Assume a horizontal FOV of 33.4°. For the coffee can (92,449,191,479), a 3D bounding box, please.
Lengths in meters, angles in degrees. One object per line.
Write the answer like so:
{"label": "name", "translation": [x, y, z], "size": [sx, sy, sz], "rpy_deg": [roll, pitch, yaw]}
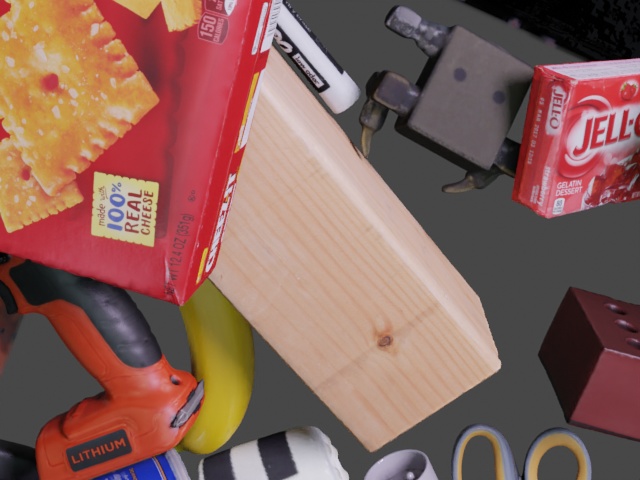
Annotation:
{"label": "coffee can", "translation": [-0.134, 0.192, 0.611], "size": [0.140, 0.103, 0.103], "rpy_deg": [-18, 115, -16]}

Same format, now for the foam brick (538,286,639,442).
{"label": "foam brick", "translation": [0.165, 0.070, 0.610], "size": [0.053, 0.078, 0.051], "rpy_deg": [15, 112, -8]}

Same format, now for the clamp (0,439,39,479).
{"label": "clamp", "translation": [-0.169, 0.193, 0.675], "size": [0.164, 0.036, 0.210], "rpy_deg": [-35, 101, -12]}

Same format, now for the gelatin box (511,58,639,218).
{"label": "gelatin box", "translation": [0.145, -0.055, 0.556], "size": [0.089, 0.030, 0.073], "rpy_deg": [-10, 119, -35]}

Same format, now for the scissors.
{"label": "scissors", "translation": [0.142, 0.205, 0.669], "size": [0.096, 0.016, 0.202], "rpy_deg": [-20, 93, -3]}

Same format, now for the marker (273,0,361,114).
{"label": "marker", "translation": [-0.022, -0.117, 0.557], "size": [0.020, 0.020, 0.121], "rpy_deg": [-36, 109, 15]}

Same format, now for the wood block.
{"label": "wood block", "translation": [-0.004, 0.001, 0.572], "size": [0.091, 0.090, 0.206], "rpy_deg": [-36, 109, 13]}

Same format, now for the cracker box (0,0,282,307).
{"label": "cracker box", "translation": [-0.133, -0.082, 0.461], "size": [0.213, 0.072, 0.164], "rpy_deg": [17, 106, 3]}

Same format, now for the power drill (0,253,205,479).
{"label": "power drill", "translation": [-0.163, 0.045, 0.593], "size": [0.185, 0.057, 0.187], "rpy_deg": [-21, 106, 21]}

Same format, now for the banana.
{"label": "banana", "translation": [-0.073, 0.054, 0.624], "size": [0.069, 0.037, 0.198], "rpy_deg": [0, 114, 0]}
